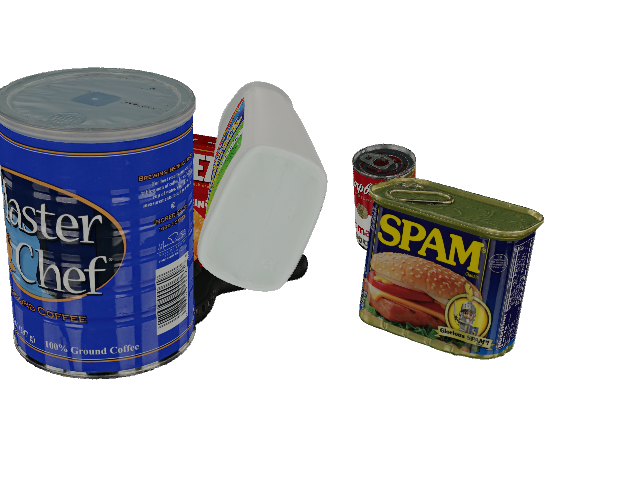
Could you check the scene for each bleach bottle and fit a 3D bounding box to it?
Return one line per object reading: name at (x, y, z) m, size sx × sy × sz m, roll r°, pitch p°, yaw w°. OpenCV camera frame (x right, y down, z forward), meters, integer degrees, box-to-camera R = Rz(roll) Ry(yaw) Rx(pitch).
bleach bottle at (-0.050, -0.057, 0.800) m, size 0.068 × 0.103 × 0.251 m, roll 21°, pitch 16°, yaw -14°

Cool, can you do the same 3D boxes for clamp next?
clamp at (-0.135, 0.031, 1.014) m, size 0.165 × 0.036 × 0.209 m, roll 26°, pitch 37°, yaw 28°

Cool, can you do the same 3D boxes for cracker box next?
cracker box at (-0.184, -0.048, 1.621) m, size 0.164 × 0.214 × 0.072 m, roll 10°, pitch 19°, yaw 6°

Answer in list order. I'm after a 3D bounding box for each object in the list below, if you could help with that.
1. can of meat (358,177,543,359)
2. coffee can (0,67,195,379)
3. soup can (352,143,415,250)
can of meat at (0.075, 0.016, 0.641) m, size 0.102 × 0.084 × 0.057 m, roll 18°, pitch 23°, yaw 30°
coffee can at (-0.119, -0.012, 0.577) m, size 0.103 × 0.140 × 0.103 m, roll 2°, pitch 26°, yaw -1°
soup can at (0.070, -0.045, 1.159) m, size 0.068 × 0.102 × 0.068 m, roll -3°, pitch 35°, yaw 2°
